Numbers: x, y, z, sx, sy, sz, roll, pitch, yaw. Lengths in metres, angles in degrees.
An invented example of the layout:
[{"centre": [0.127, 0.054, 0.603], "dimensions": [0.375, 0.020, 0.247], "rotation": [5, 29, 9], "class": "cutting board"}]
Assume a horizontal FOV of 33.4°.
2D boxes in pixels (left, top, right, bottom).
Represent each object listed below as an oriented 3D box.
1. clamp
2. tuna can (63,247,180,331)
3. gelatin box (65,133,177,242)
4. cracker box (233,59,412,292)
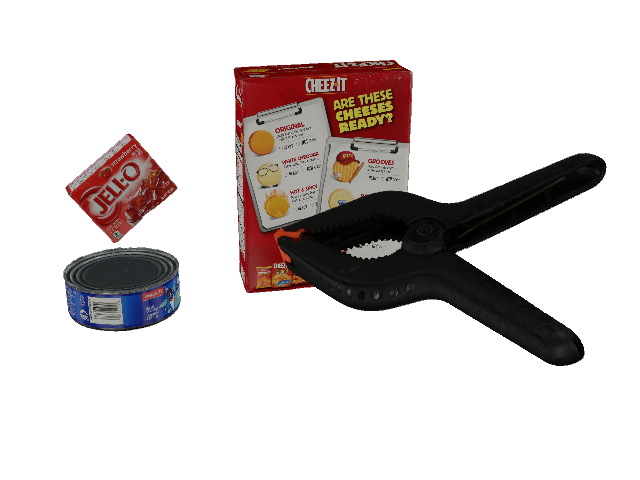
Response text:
[{"centre": [0.076, -0.001, 0.669], "dimensions": [0.210, 0.036, 0.164], "rotation": [6, 46, 26], "class": "clamp"}, {"centre": [-0.148, 0.036, 0.804], "dimensions": [0.086, 0.034, 0.086], "rotation": [-1, 21, 0], "class": "tuna can"}, {"centre": [-0.205, -0.054, 1.099], "dimensions": [0.089, 0.073, 0.030], "rotation": [-42, 28, -4], "class": "gelatin box"}, {"centre": [0.001, -0.063, 1.042], "dimensions": [0.164, 0.214, 0.072], "rotation": [-4, 21, -11], "class": "cracker box"}]
